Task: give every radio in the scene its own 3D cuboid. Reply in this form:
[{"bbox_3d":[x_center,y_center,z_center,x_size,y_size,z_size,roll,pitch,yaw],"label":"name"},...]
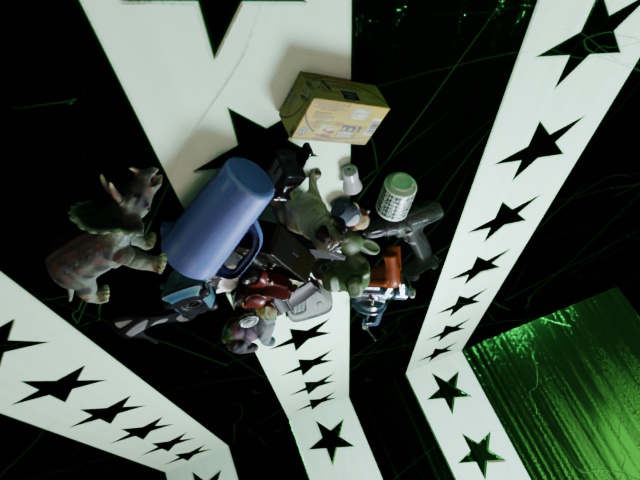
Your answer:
[{"bbox_3d":[-0.110,0.024,1.215,0.131,0.073,0.229,13,163,24],"label":"radio"}]

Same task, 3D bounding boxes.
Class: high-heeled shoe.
[{"bbox_3d":[-0.394,0.158,1.330,0.249,0.086,0.145,-44,119,2],"label":"high-heeled shoe"}]

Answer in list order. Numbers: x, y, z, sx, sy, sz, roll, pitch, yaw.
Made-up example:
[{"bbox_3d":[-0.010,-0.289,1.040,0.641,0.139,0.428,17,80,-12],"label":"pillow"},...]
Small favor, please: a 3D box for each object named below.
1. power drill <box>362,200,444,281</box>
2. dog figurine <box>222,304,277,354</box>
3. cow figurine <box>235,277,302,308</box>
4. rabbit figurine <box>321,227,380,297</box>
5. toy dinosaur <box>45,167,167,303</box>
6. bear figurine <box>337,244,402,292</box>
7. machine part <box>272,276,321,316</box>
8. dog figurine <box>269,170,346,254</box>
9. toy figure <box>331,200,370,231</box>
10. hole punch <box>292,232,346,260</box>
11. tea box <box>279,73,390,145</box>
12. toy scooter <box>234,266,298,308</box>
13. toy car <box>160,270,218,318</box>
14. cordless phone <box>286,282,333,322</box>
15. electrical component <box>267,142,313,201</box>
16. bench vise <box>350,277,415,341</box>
[{"bbox_3d":[0.232,0.003,1.439,0.232,0.086,0.207,-27,114,-13],"label":"power drill"},{"bbox_3d":[-0.192,0.226,1.540,0.191,0.108,0.219,-12,146,-16],"label":"dog figurine"},{"bbox_3d":[-0.122,0.097,1.387,0.195,0.085,0.127,-11,143,-9],"label":"cow figurine"},{"bbox_3d":[0.090,0.044,1.410,0.159,0.121,0.170,-26,120,-44],"label":"rabbit figurine"},{"bbox_3d":[-0.429,0.024,0.998,0.405,0.131,0.192,-32,139,24],"label":"toy dinosaur"},{"bbox_3d":[0.139,0.088,1.572,0.196,0.131,0.120,-1,-165,17],"label":"bear figurine"},{"bbox_3d":[-0.066,0.150,1.465,0.139,0.039,0.084,-28,124,-7],"label":"machine part"},{"bbox_3d":[-0.024,-0.028,1.132,0.121,0.191,0.172,-16,153,-15],"label":"dog figurine"},{"bbox_3d":[0.081,-0.055,1.311,0.064,0.058,0.154,-18,159,28],"label":"toy figure"},{"bbox_3d":[-0.003,-0.004,1.320,0.116,0.092,0.142,0,168,36],"label":"hole punch"},{"bbox_3d":[0.026,-0.228,0.953,0.169,0.068,0.098,0,143,-36],"label":"tea box"},{"bbox_3d":[-0.127,0.116,1.266,0.135,0.075,0.184,12,154,-12],"label":"toy scooter"},{"bbox_3d":[-0.302,0.112,1.250,0.109,0.103,0.161,-19,155,3],"label":"toy car"},{"bbox_3d":[-0.030,0.149,1.557,0.147,0.089,0.184,-14,144,-19],"label":"cordless phone"},{"bbox_3d":[-0.061,-0.137,1.038,0.048,0.075,0.119,-3,150,-36],"label":"electrical component"},{"bbox_3d":[0.192,0.204,1.759,0.224,0.129,0.240,-5,130,-19],"label":"bench vise"}]
